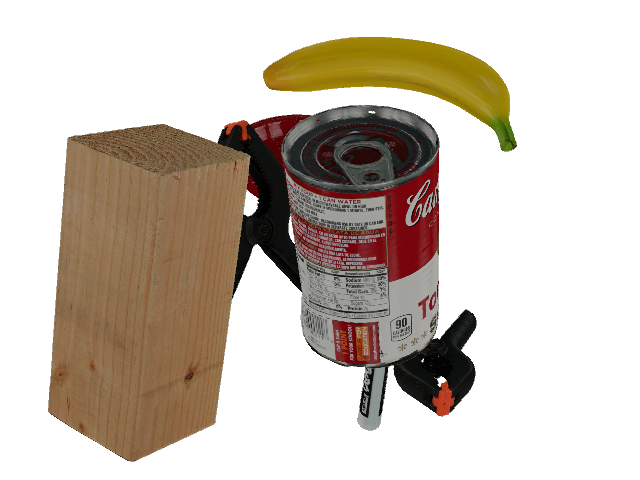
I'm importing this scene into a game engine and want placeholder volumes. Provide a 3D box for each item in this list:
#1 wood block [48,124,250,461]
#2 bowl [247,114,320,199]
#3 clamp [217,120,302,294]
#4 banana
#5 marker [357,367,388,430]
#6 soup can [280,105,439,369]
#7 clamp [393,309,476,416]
[{"bbox_3d":[-0.121,0.033,0.740,0.090,0.206,0.090,22,23,32],"label":"wood block"},{"bbox_3d":[-0.032,-0.086,1.259,0.162,0.055,0.162,-2,36,1],"label":"bowl"},{"bbox_3d":[-0.054,-0.005,0.991,0.164,0.210,0.036,-4,0,-37],"label":"clamp"},{"bbox_3d":[0.058,-0.121,0.791,0.198,0.069,0.037,15,-38,16],"label":"banana"},{"bbox_3d":[0.044,0.102,0.832,0.020,0.121,0.020,3,40,-3],"label":"marker"},{"bbox_3d":[0.020,0.000,0.484,0.068,0.102,0.068,-3,35,2],"label":"soup can"},{"bbox_3d":[0.119,0.114,1.070,0.120,0.039,0.171,-9,30,-9],"label":"clamp"}]
